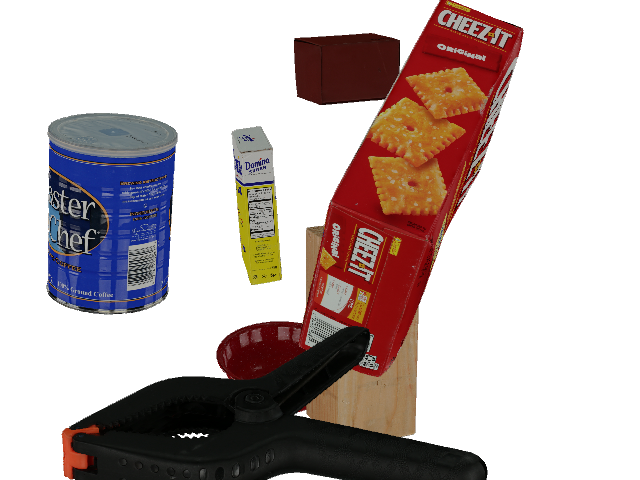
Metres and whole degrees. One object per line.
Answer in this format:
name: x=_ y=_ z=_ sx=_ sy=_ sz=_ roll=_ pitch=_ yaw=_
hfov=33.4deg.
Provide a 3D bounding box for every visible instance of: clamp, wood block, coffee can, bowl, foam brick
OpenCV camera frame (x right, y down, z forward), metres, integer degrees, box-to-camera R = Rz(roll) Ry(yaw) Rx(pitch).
clamp: x=-0.034 y=0.096 z=0.586 sx=0.209 sy=0.036 sz=0.165 roll=-3 pitch=22 yaw=-14
wood block: x=0.041 y=0.092 z=1.084 sx=0.090 sy=0.206 sz=0.091 roll=-6 pitch=17 yaw=-22
coffee can: x=-0.173 y=-0.024 z=0.879 sx=0.103 sy=0.140 sz=0.103 roll=5 pitch=21 yaw=-2
bowl: x=-0.044 y=0.159 z=1.277 sx=0.162 sy=0.055 sz=0.162 roll=2 pitch=25 yaw=-1
foam brick: x=0.023 y=-0.147 z=0.912 sx=0.078 sy=0.051 sz=0.053 roll=-8 pitch=20 yaw=-24

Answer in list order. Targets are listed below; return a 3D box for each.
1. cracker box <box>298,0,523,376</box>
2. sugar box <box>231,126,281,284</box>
cracker box: x=0.064 y=-0.035 z=0.736 sx=0.072 sy=0.213 sz=0.164 roll=23 pitch=-38 yaw=9
sugar box: x=-0.080 y=-0.044 z=1.324 sx=0.048 sy=0.176 sz=0.093 roll=-10 pitch=24 yaw=-9
